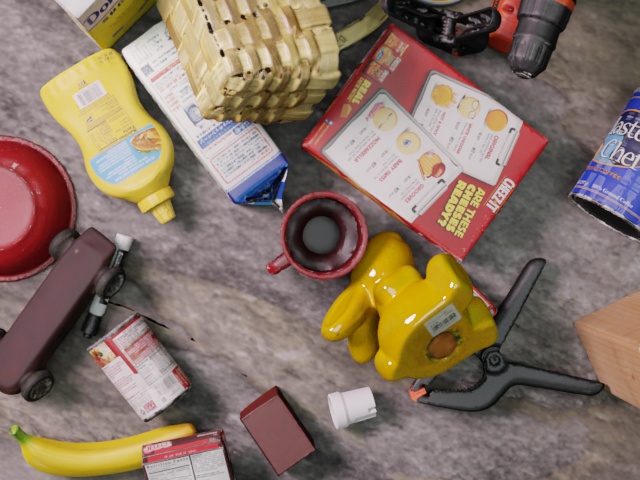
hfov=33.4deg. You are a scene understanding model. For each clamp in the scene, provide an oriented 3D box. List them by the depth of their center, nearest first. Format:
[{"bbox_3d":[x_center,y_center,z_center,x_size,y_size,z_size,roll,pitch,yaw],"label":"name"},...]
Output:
[{"bbox_3d":[0.125,-0.225,1.116,0.120,0.171,0.039,19,89,6],"label":"clamp"},{"bbox_3d":[0.202,0.139,1.190,0.210,0.036,0.164,-31,84,0],"label":"clamp"}]

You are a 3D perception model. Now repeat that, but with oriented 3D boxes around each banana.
[{"bbox_3d":[-0.235,0.230,1.161,0.197,0.070,0.037,0,50,-13],"label":"banana"}]

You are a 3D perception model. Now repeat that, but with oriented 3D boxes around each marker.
[{"bbox_3d":[-0.236,0.051,1.176,0.020,0.020,0.121,21,91,-4],"label":"marker"}]

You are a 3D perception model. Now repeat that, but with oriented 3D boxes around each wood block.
[{"bbox_3d":[0.351,0.117,1.115,0.091,0.206,0.090,-25,93,-2],"label":"wood block"}]

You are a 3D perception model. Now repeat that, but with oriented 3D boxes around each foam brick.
[{"bbox_3d":[-0.047,0.209,1.174,0.051,0.053,0.078,-34,93,-2],"label":"foam brick"}]

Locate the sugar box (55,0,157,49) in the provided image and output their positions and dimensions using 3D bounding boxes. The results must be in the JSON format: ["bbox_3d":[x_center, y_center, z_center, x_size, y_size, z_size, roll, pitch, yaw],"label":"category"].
[{"bbox_3d":[-0.214,-0.252,1.089,0.048,0.176,0.093,44,89,-4],"label":"sugar box"}]

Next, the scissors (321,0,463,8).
[{"bbox_3d":[0.071,-0.299,1.184,0.201,0.016,0.096,0,90,-3],"label":"scissors"}]

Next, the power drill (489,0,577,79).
[{"bbox_3d":[0.223,-0.245,1.108,0.057,0.188,0.184,21,89,-5],"label":"power drill"}]

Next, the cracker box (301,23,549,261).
[{"bbox_3d":[0.111,-0.105,1.164,0.213,0.072,0.164,36,91,-4],"label":"cracker box"}]

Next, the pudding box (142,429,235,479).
[{"bbox_3d":[-0.138,0.265,1.158,0.090,0.039,0.113,-11,116,-2],"label":"pudding box"}]

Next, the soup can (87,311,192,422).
[{"bbox_3d":[-0.194,0.138,1.156,0.068,0.068,0.102,-37,94,-2],"label":"soup can"}]

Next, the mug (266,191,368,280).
[{"bbox_3d":[-0.008,0.001,1.155,0.117,0.081,0.093,-37,93,-2],"label":"mug"}]

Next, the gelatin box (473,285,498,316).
[{"bbox_3d":[0.138,0.081,1.177,0.089,0.030,0.073,-43,62,-2],"label":"gelatin box"}]

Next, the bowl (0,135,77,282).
[{"bbox_3d":[-0.348,-0.034,1.150,0.162,0.055,0.162,0,91,-3],"label":"bowl"}]

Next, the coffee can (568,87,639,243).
[{"bbox_3d":[0.352,-0.081,1.161,0.103,0.103,0.140,33,90,-4],"label":"coffee can"}]

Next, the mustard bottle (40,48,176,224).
[{"bbox_3d":[-0.213,-0.103,1.153,0.096,0.058,0.191,-31,93,-1],"label":"mustard bottle"}]
